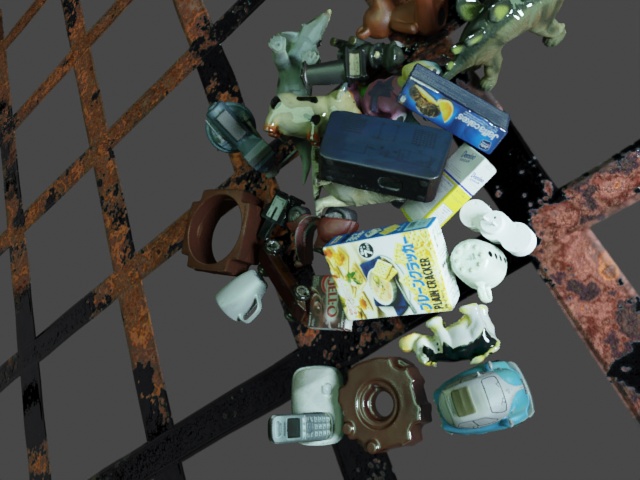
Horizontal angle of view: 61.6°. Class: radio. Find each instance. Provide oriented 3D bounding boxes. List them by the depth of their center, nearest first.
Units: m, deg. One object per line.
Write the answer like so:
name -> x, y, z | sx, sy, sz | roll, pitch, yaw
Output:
radio -> 0.115, -0.153, 0.979 | 0.230, 0.073, 0.131 | 12, 56, 11

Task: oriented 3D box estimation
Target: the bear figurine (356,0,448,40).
bear figurine -> 0.168, -0.492, 1.138 | 0.196, 0.131, 0.120 | 18, 54, 33

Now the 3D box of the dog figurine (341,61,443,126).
dog figurine -> 0.133, -0.306, 1.117 | 0.219, 0.108, 0.191 | 41, 101, 38

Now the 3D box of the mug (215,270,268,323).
mug -> -0.168, 0.126, 1.210 | 0.107, 0.080, 0.110 | -46, 48, 6

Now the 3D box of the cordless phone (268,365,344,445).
cordless phone -> -0.036, 0.308, 1.002 | 0.089, 0.184, 0.146 | -14, 69, 36

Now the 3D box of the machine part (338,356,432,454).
machine part -> 0.115, 0.298, 0.982 | 0.179, 0.056, 0.179 | -11, 69, 31

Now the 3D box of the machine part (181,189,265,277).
machine part -> -0.226, -0.017, 1.289 | 0.201, 0.087, 0.201 | 3, 77, 35

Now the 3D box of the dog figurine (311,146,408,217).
dog figurine -> 0.079, -0.130, 1.083 | 0.191, 0.121, 0.172 | -5, 53, -3

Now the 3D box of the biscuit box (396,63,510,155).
biscuit box -> 0.242, -0.236, 0.973 | 0.063, 0.203, 0.059 | -61, 1, -44

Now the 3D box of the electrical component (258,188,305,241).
electrical component -> -0.093, -0.052, 1.231 | 0.075, 0.047, 0.119 | 23, 91, 37

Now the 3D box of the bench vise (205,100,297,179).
bench vise -> -0.187, -0.247, 1.298 | 0.129, 0.223, 0.241 | -55, 24, 3

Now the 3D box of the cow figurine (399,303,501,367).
cow figurine -> 0.223, 0.181, 0.934 | 0.167, 0.068, 0.098 | -30, 63, 24

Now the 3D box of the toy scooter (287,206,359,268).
toy scooter -> -0.002, -0.003, 1.139 | 0.184, 0.075, 0.135 | 3, 79, 38

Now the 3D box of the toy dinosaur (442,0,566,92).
toy dinosaur -> 0.363, -0.414, 0.933 | 0.471, 0.198, 0.105 | -41, 61, 20

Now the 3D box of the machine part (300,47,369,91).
machine part -> 0.029, -0.350, 1.106 | 0.139, 0.039, 0.084 | -8, 78, 11

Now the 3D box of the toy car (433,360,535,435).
toy car -> 0.252, 0.257, 0.871 | 0.162, 0.102, 0.109 | -24, 63, 25

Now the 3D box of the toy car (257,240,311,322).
toy car -> -0.076, 0.088, 1.164 | 0.202, 0.053, 0.089 | 53, 135, 33

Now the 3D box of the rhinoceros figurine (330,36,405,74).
rhinoceros figurine -> 0.099, -0.398, 1.170 | 0.191, 0.112, 0.073 | 25, 112, 49

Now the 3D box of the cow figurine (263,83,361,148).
cow figurine -> -0.009, -0.258, 1.093 | 0.195, 0.085, 0.127 | 12, 92, 13

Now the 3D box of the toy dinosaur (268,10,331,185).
toy dinosaur -> -0.050, -0.327, 1.234 | 0.131, 0.192, 0.404 | 3, 93, 3
